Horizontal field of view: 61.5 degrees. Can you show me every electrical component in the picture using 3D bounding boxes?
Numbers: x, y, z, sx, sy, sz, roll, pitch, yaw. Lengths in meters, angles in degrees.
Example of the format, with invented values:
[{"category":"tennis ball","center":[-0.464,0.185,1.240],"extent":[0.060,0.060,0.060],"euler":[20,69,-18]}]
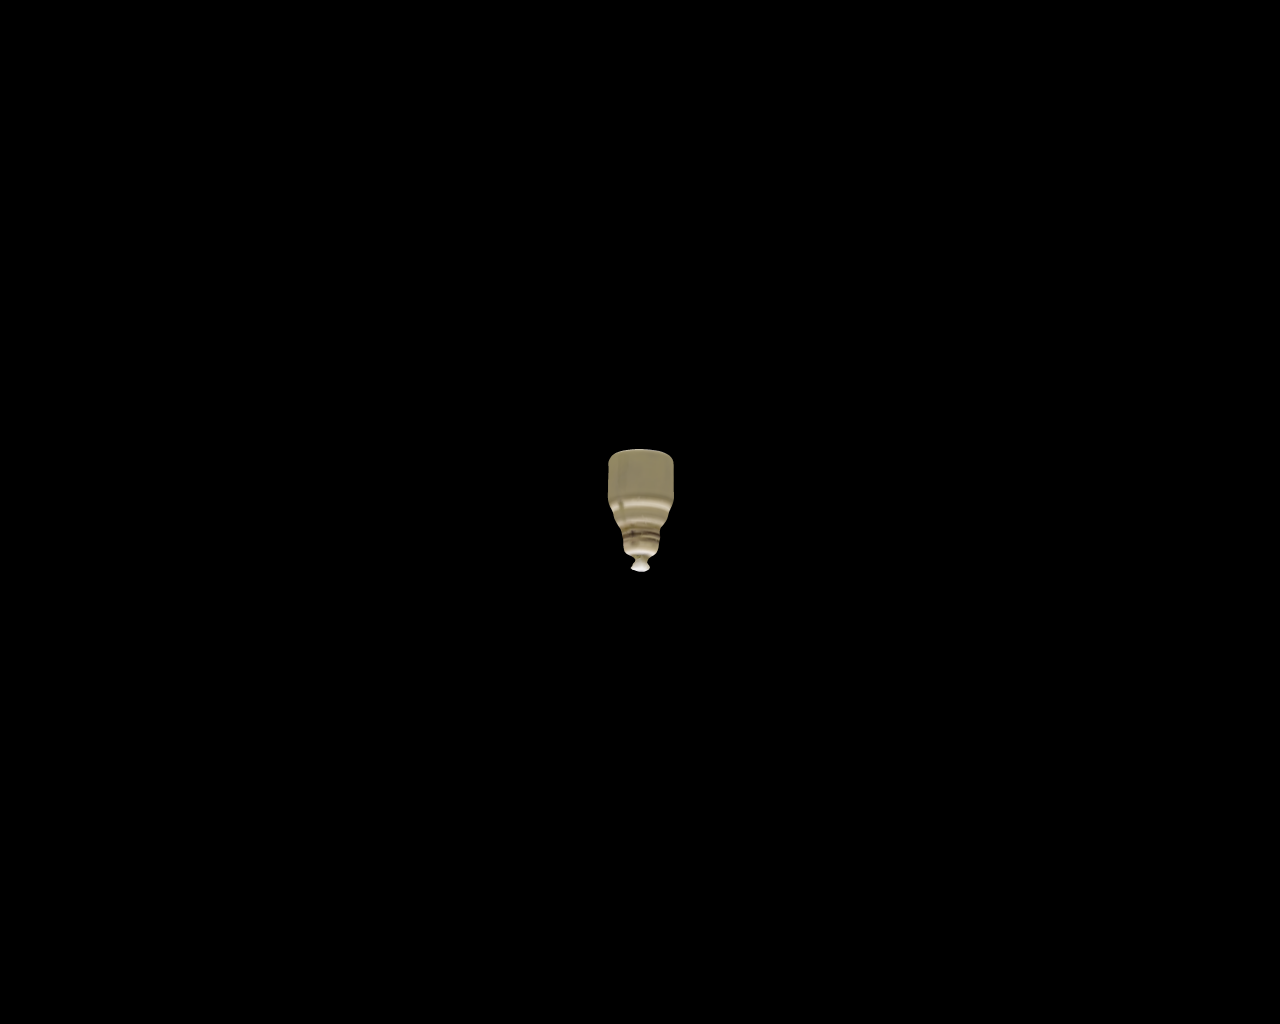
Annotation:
[{"category":"electrical component","center":[0.001,-0.003,0.650],"extent":[0.040,0.078,0.040],"euler":[0,-14,0]}]
